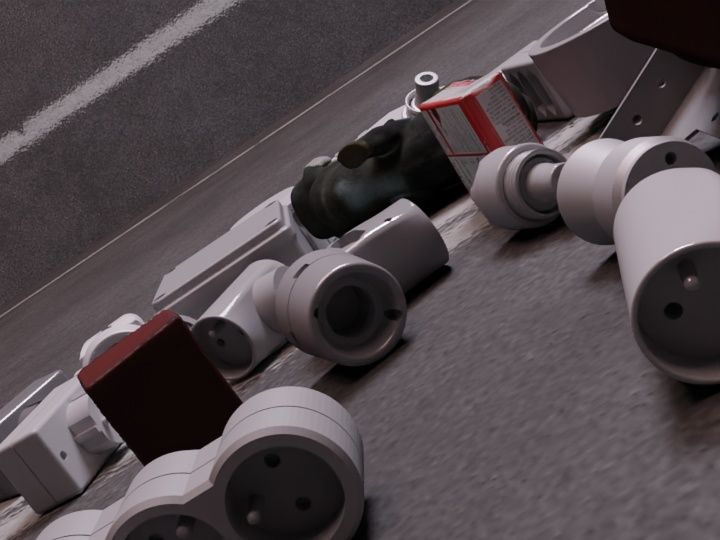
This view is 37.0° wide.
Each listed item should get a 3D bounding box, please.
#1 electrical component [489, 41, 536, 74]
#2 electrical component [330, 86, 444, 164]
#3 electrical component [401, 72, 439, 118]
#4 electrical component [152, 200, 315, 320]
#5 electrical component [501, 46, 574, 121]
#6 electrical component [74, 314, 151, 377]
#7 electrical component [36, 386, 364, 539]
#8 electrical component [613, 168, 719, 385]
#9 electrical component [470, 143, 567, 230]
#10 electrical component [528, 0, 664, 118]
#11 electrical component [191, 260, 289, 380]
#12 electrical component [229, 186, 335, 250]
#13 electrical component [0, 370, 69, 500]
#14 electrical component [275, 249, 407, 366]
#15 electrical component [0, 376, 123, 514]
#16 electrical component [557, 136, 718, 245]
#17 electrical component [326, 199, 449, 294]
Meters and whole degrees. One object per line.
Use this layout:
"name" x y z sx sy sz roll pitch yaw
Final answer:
"electrical component" 0.112 -0.133 0.813 0.081 0.043 0.043 -37 12 -11
"electrical component" 0.034 -0.102 0.887 0.100 0.048 0.100 -43 14 -31
"electrical component" 0.052 -0.117 0.802 0.048 0.062 0.048 -5 44 5
"electrical component" -0.084 0.008 0.754 0.109 0.056 0.108 -34 12 2
"electrical component" 0.150 -0.145 0.751 0.077 0.047 0.066 -36 12 -6
"electrical component" -0.159 0.064 0.735 0.078 0.058 0.057 -36 9 -8
"electrical component" -0.060 0.089 0.390 0.138 0.052 0.073 -32 12 8
"electrical component" 0.117 -0.009 0.327 0.079 0.043 0.077 -30 13 18
"electrical component" 0.086 -0.042 0.535 0.043 0.043 0.062 -38 13 -18
"electrical component" 0.163 -0.133 0.642 0.108 0.060 0.108 -32 12 8
"electrical component" -0.054 0.023 0.648 0.079 0.044 0.077 -27 14 30
"electrical component" -0.063 -0.028 0.849 0.080 0.051 0.080 -33 12 8
"electrical component" -0.218 0.109 0.737 0.076 0.047 0.083 -24 16 40
"electrical component" -0.009 0.019 0.525 0.055 0.055 0.047 -37 16 -13
"electrical component" -0.165 0.095 0.653 0.076 0.047 0.083 -29 13 22
"electrical component" 0.109 -0.030 0.425 0.045 0.045 0.055 -36 13 -9
"electrical component" 0.000 0.000 0.596 0.077 0.043 0.079 -37 12 -12
